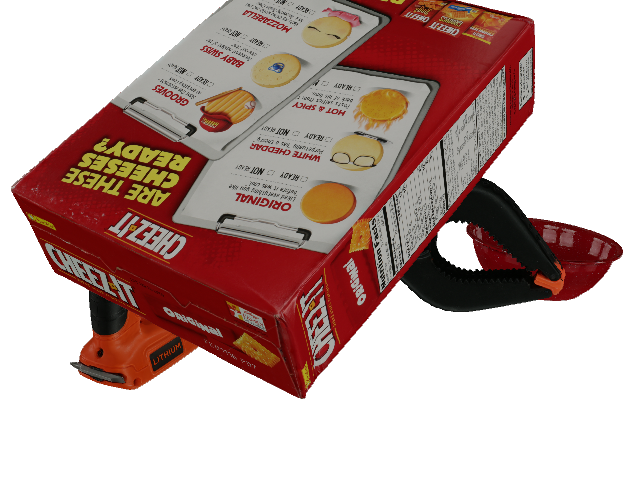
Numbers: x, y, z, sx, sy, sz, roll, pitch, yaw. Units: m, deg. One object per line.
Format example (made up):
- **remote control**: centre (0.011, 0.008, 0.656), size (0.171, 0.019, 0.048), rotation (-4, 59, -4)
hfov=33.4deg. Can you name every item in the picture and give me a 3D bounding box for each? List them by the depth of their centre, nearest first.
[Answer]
- **cracker box**: centre (-0.015, -0.045, 0.532), size (0.164, 0.072, 0.213), rotation (22, 56, 30)
- **clamp**: centre (0.063, -0.018, 0.711), size (0.210, 0.165, 0.036), rotation (15, 21, 12)
- **power drill**: centre (-0.133, 0.005, 0.817), size (0.057, 0.188, 0.184), rotation (11, 23, 28)
- **bowl**: centre (0.230, 0.022, 1.116), size (0.162, 0.055, 0.162), rotation (5, 17, -2)
